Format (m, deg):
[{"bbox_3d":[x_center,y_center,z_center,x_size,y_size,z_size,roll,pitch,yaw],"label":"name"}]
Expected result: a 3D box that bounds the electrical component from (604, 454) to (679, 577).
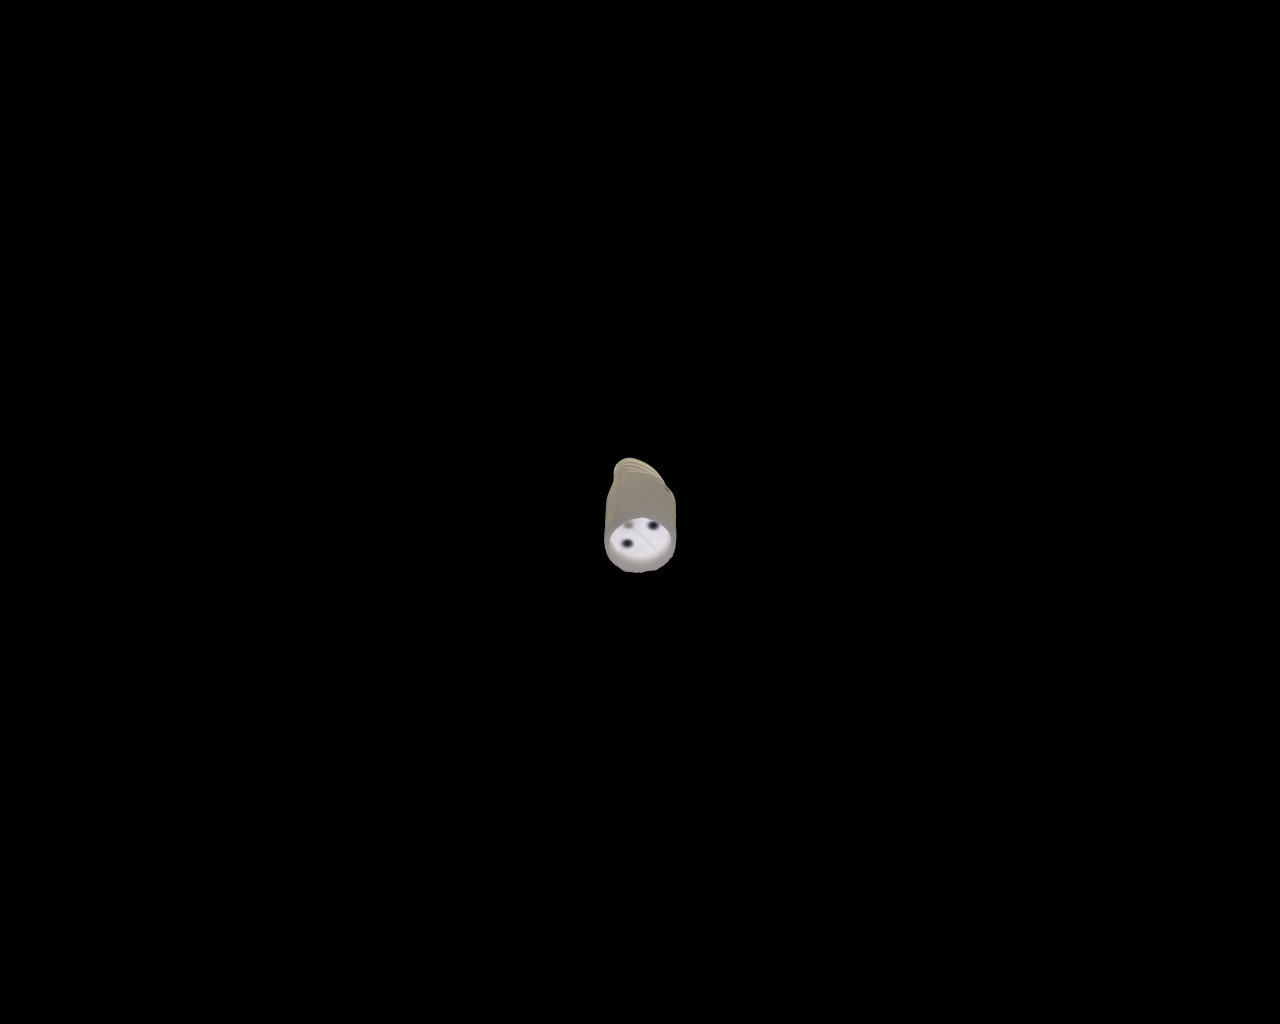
[{"bbox_3d":[0.001,-0.003,0.650,0.043,0.043,0.081,0,35,0],"label":"electrical component"}]
